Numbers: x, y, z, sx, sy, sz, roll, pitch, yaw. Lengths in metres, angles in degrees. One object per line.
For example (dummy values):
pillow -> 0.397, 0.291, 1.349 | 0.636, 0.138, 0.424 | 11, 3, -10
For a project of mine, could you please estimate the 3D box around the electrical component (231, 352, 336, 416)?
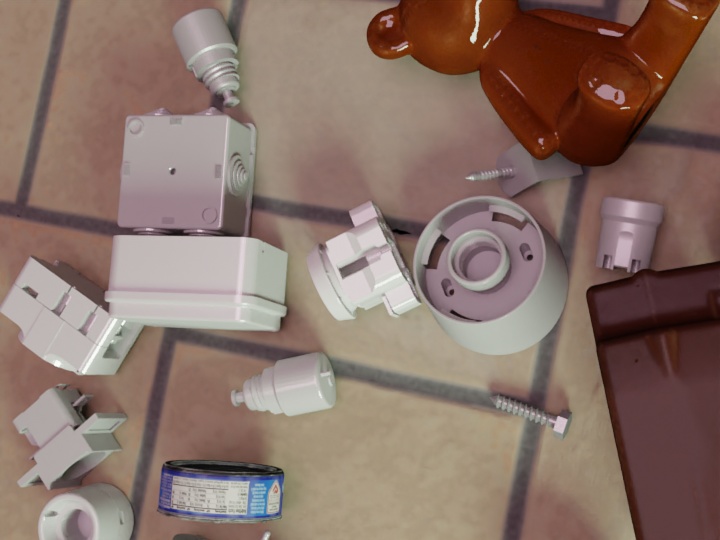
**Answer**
electrical component -> -0.053, 0.083, 0.757 | 0.078, 0.040, 0.040 | -13, 81, 15

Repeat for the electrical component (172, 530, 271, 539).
electrical component -> -0.071, 0.217, 0.743 | 0.138, 0.052, 0.073 | 26, 92, 17

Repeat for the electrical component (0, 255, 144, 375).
electrical component -> -0.217, 0.038, 0.804 | 0.089, 0.050, 0.055 | 33, 94, 17

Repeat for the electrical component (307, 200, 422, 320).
electrical component -> 0.000, 0.000, 0.742 | 0.057, 0.058, 0.078 | -26, 78, 9

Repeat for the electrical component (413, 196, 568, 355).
electrical component -> 0.087, 0.002, 0.725 | 0.099, 0.064, 0.099 | -7, 69, 19

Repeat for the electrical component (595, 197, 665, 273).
electrical component -> 0.175, -0.022, 0.703 | 0.040, 0.040, 0.046 | 11, 94, 17

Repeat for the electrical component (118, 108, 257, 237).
electrical component -> -0.128, -0.068, 0.789 | 0.100, 0.048, 0.099 | 2, 85, 16

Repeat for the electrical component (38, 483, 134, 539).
electrical component -> -0.201, 0.186, 0.786 | 0.055, 0.047, 0.055 | -2, 84, 16

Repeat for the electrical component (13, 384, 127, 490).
electrical component -> -0.220, 0.123, 0.802 | 0.081, 0.042, 0.063 | -41, 72, 8

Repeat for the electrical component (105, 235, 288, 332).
electrical component -> -0.114, 0.011, 0.763 | 0.113, 0.078, 0.057 | 1, 82, 16

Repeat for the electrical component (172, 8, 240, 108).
electrical component -> -0.110, -0.157, 0.797 | 0.040, 0.040, 0.078 | -27, 78, 12
